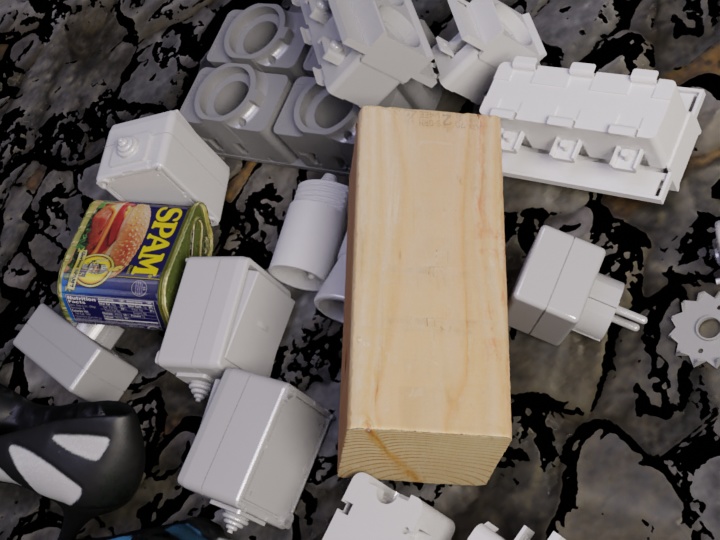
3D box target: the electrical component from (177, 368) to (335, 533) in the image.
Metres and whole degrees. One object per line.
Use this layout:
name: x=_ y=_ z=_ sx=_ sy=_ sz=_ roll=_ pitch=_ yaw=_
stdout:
electrical component: x=-0.071 y=0.118 z=0.683 sx=0.061 sy=0.062 sz=0.096 roll=11 pitch=71 yaw=34

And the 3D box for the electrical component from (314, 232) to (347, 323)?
electrical component: x=0.000 y=0.000 z=0.722 sx=0.044 sy=0.044 sz=0.065 roll=4 pitch=62 yaw=31

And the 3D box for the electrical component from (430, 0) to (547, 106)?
electrical component: x=0.085 y=-0.150 z=0.738 sx=0.064 sy=0.081 sz=0.042 roll=-40 pitch=48 yaw=34

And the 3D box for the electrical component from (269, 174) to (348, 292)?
electrical component: x=-0.032 y=-0.030 z=0.754 sx=0.043 sy=0.043 sz=0.081 roll=4 pitch=66 yaw=31

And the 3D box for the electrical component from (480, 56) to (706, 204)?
electrical component: x=0.142 y=-0.093 z=0.676 sx=0.121 sy=0.063 sz=0.078 roll=15 pitch=72 yaw=35

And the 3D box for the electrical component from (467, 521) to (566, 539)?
electrical component: x=0.081 y=0.173 z=0.579 sx=0.064 sy=0.042 sz=0.081 roll=30 pitch=81 yaw=41

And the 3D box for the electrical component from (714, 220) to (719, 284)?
electrical component: x=0.234 y=-0.016 z=0.596 sx=0.078 sy=0.040 sz=0.040 roll=-15 pitch=58 yaw=21

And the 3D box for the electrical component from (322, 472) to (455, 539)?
electrical component: x=0.010 y=0.171 z=0.612 sx=0.050 sy=0.056 sz=0.089 roll=18 pitch=74 yaw=36

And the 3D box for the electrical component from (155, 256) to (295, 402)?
electrical component: x=-0.090 y=0.045 z=0.734 sx=0.061 sy=0.062 sz=0.096 roll=0 pitch=64 yaw=30

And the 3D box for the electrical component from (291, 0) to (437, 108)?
electrical component: x=-0.003 y=-0.170 z=0.721 sx=0.063 sy=0.079 sz=0.121 roll=-42 pitch=48 yaw=31

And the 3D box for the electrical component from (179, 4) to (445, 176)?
electrical component: x=-0.038 y=-0.136 z=0.805 sx=0.186 sy=0.060 sz=0.105 roll=12 pitch=71 yaw=34

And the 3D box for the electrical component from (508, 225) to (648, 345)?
electrical component: x=0.129 y=0.017 z=0.627 sx=0.077 sy=0.065 sz=0.047 roll=23 pitch=76 yaw=7

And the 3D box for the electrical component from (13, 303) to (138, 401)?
electrical component: x=-0.202 y=0.050 z=0.805 sx=0.083 sy=0.047 sz=0.075 roll=29 pitch=80 yaw=37

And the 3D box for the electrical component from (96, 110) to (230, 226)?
electrical component: x=-0.151 y=-0.079 z=0.815 sx=0.062 sy=0.096 sz=0.061 roll=-9 pitch=57 yaw=26
